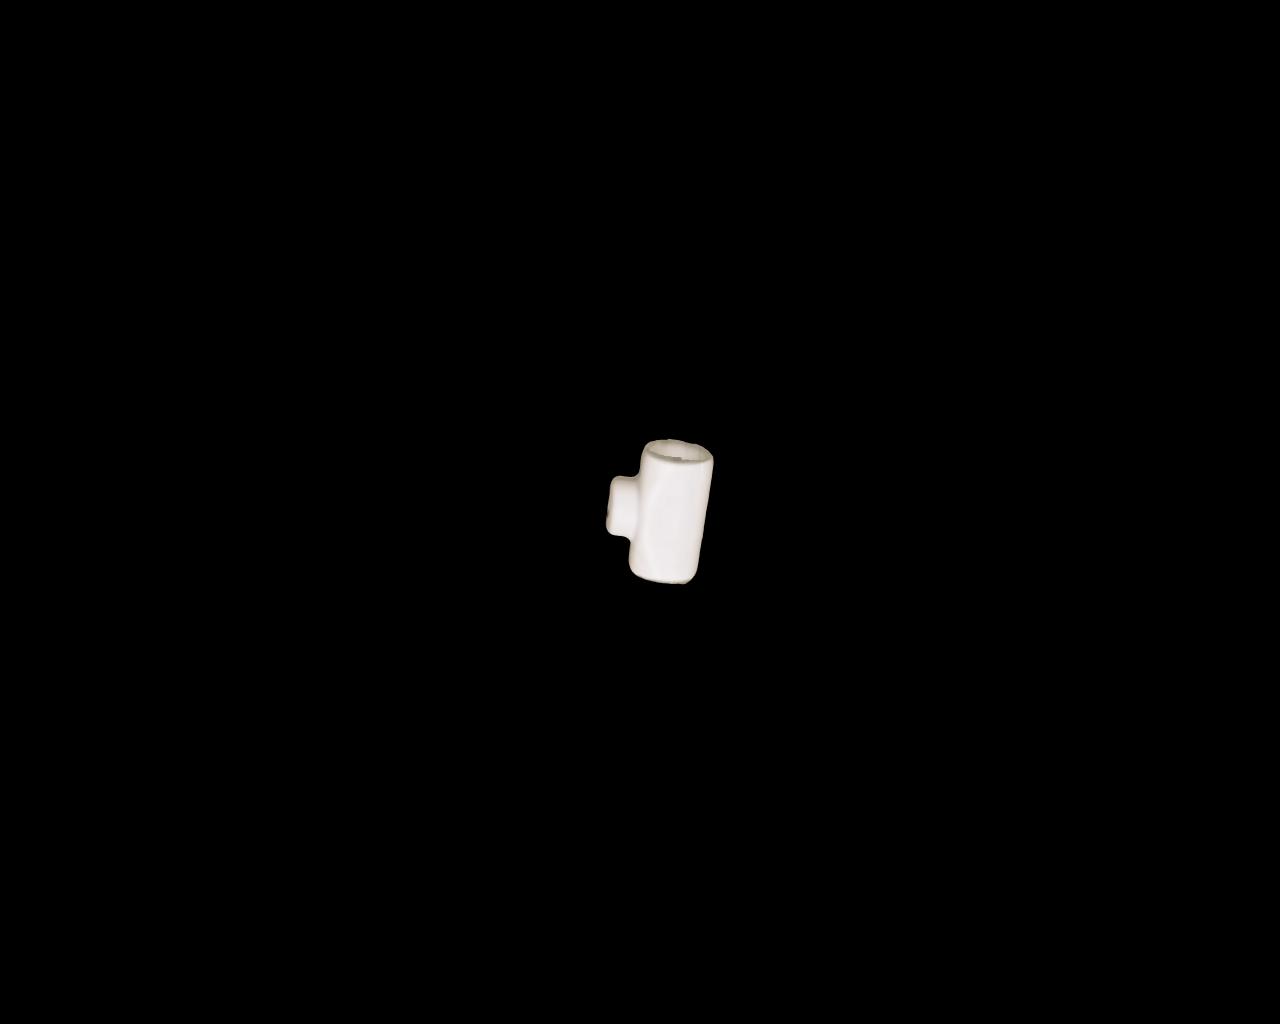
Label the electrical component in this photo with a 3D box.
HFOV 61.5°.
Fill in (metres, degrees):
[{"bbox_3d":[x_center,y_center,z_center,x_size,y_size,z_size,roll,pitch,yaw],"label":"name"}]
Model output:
[{"bbox_3d":[0.001,-0.003,0.650,0.079,0.077,0.044,7,20,-2],"label":"electrical component"}]
